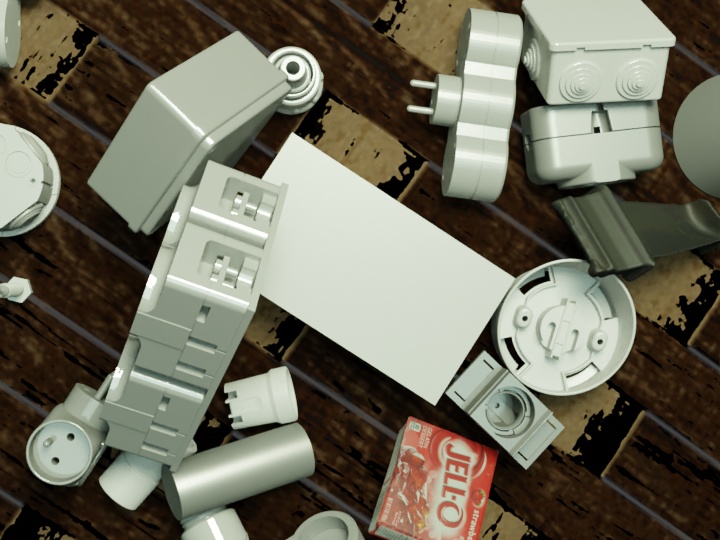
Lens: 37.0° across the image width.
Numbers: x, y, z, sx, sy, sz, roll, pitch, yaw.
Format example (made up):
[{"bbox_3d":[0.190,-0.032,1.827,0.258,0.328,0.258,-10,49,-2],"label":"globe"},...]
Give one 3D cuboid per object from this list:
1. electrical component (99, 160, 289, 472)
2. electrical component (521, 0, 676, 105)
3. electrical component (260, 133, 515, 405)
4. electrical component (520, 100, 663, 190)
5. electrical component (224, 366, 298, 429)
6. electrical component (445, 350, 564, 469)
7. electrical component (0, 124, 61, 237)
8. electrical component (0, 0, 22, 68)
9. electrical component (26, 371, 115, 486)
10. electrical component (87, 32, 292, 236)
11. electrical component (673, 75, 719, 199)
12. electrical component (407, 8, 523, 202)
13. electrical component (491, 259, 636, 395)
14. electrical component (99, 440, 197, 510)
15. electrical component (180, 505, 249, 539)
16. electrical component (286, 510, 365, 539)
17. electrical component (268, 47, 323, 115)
[{"bbox_3d":[-0.112,0.032,0.687,0.060,0.186,0.105,20,46,-10],"label":"electrical component"},{"bbox_3d":[0.167,-0.158,0.774,0.100,0.099,0.048,-3,124,-5],"label":"electrical component"},{"bbox_3d":[0.000,0.000,0.774,0.186,0.060,0.105,33,87,-4],"label":"electrical component"},{"bbox_3d":[0.171,-0.092,0.794,0.095,0.054,0.059,-7,90,-5],"label":"electrical component"},{"bbox_3d":[-0.072,0.094,0.779,0.046,0.040,0.040,-12,91,1],"label":"electrical component"},{"bbox_3d":[0.102,0.100,0.782,0.081,0.064,0.042,44,85,-4],"label":"electrical component"},{"bbox_3d":[-0.255,-0.064,0.756,0.080,0.051,0.080,0,89,-5],"label":"electrical component"},{"bbox_3d":[-0.243,-0.211,0.757,0.074,0.052,0.138,3,89,-6],"label":"electrical component"},{"bbox_3d":[-0.192,0.106,0.747,0.044,0.077,0.079,32,86,-4],"label":"electrical component"},{"bbox_3d":[-0.114,-0.092,0.721,0.056,0.108,0.108,44,131,-1],"label":"electrical component"},{"bbox_3d":[0.297,-0.104,0.814,0.099,0.064,0.099,1,85,-18],"label":"electrical component"},{"bbox_3d":[0.072,-0.122,0.786,0.074,0.052,0.138,7,89,-5],"label":"electrical component"},{"bbox_3d":[0.146,0.041,0.786,0.099,0.064,0.099,0,90,-5],"label":"electrical component"},{"bbox_3d":[-0.154,0.138,0.770,0.044,0.044,0.065,42,91,-4],"label":"electrical component"},{"bbox_3d":[-0.109,0.182,0.773,0.043,0.043,0.062,-29,75,-5],"label":"electrical component"},{"bbox_3d":[-0.052,0.238,0.773,0.138,0.052,0.073,-30,126,-9],"label":"electrical component"},{"bbox_3d":[-0.049,-0.139,0.770,0.048,0.062,0.048,0,90,-5],"label":"electrical component"}]
